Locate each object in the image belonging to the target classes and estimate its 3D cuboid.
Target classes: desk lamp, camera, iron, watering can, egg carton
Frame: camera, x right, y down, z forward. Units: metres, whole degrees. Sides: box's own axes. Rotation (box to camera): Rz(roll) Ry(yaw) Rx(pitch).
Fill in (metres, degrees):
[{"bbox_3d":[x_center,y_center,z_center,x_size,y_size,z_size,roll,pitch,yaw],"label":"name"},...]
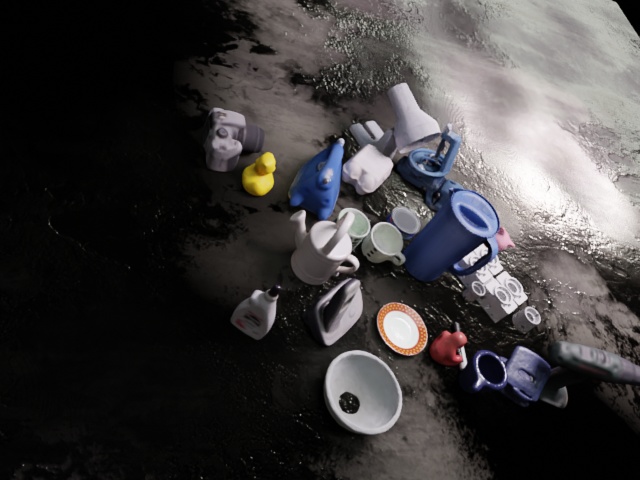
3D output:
[{"bbox_3d":[0.204,-0.302,1.548,0.118,0.213,0.203,-20,68,-38],"label":"desk lamp"},{"bbox_3d":[-0.198,-0.241,1.353,0.137,0.100,0.143,6,55,-26],"label":"camera"},{"bbox_3d":[0.017,-0.174,1.399,0.119,0.141,0.258,27,48,-9],"label":"iron"},{"bbox_3d":[0.010,0.006,1.229,0.173,0.193,0.101,19,50,-17],"label":"watering can"},{"bbox_3d":[0.126,-0.187,1.518,0.107,0.069,0.150,40,47,2],"label":"egg carton"}]

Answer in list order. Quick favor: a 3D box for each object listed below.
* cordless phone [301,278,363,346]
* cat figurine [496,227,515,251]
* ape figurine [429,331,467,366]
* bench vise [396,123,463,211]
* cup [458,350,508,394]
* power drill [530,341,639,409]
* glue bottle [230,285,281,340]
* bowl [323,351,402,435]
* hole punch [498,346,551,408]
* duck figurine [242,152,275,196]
[{"bbox_3d":[0.054,0.124,1.174,0.094,0.185,0.148,45,48,7],"label":"cordless phone"},{"bbox_3d":[0.458,-0.013,1.547,0.067,0.117,0.127,-20,69,-38],"label":"cat figurine"},{"bbox_3d":[0.296,0.238,1.291,0.076,0.092,0.077,10,53,-23],"label":"ape figurine"},{"bbox_3d":[0.335,-0.201,1.544,0.207,0.219,0.121,32,48,-6],"label":"bench vise"},{"bbox_3d":[0.345,0.310,1.265,0.091,0.095,0.118,47,48,9],"label":"cup"},{"bbox_3d":[0.606,0.315,1.331,0.230,0.208,0.075,24,49,-12],"label":"power drill"},{"bbox_3d":[-0.111,0.128,1.086,0.078,0.173,0.037,31,48,-5],"label":"glue bottle"},{"bbox_3d":[0.072,0.308,1.126,0.168,0.074,0.167,15,51,-19],"label":"bowl"},{"bbox_3d":[0.472,0.319,1.333,0.109,0.091,0.101,34,48,-3],"label":"hole punch"},{"bbox_3d":[-0.135,-0.161,1.341,0.078,0.086,0.104,26,49,-11],"label":"duck figurine"}]
